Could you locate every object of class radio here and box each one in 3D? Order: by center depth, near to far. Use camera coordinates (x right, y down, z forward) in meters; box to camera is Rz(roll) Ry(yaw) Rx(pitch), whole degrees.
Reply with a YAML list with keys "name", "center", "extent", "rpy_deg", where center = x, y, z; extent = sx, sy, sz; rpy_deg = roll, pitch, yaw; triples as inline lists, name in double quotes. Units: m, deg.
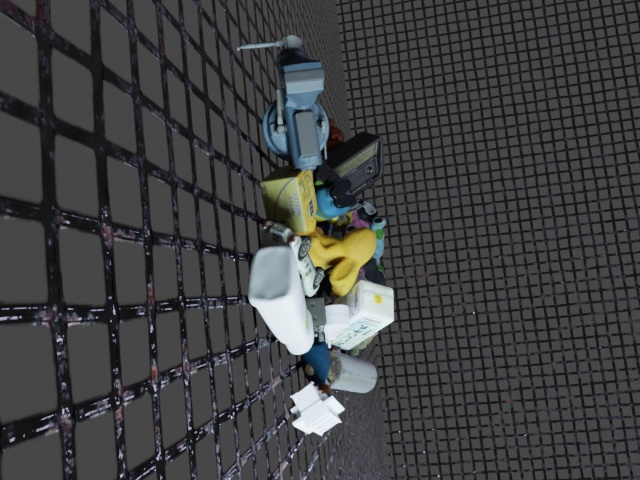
- name: "radio"
  center: [0.071, -0.177, 1.414]
  extent: [0.229, 0.073, 0.130]
  rpy_deg: [-36, 136, -27]

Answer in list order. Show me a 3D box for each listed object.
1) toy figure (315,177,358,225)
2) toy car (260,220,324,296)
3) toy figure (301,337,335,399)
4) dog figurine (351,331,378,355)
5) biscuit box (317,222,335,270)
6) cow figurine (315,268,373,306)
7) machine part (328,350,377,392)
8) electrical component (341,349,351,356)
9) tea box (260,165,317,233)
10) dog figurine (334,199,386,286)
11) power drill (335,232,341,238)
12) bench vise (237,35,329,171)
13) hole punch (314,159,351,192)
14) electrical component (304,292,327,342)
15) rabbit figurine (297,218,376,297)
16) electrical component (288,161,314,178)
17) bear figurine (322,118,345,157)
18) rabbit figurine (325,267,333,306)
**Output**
- name: "toy figure"
  center: [0.007, -0.078, 1.095]
  extent: [0.180, 0.089, 0.082]
  rpy_deg: [165, -73, -69]
- name: "toy car"
  center: [-0.045, 0.032, 0.881]
  extent: [0.056, 0.074, 0.201]
  rpy_deg: [-55, 155, -17]
- name: "toy figure"
  center: [-0.004, 0.264, 1.033]
  extent: [0.058, 0.064, 0.154]
  rpy_deg: [17, -66, 58]
- name: "dog figurine"
  center: [0.080, 0.251, 1.544]
  extent: [0.190, 0.121, 0.172]
  rpy_deg: [12, 67, -66]
- name: "biscuit box"
  center: [-0.003, -0.004, 1.252]
  extent: [0.203, 0.059, 0.062]
  rpy_deg: [-82, 163, -62]
- name: "cow figurine"
  center: [0.032, 0.106, 1.208]
  extent: [0.098, 0.167, 0.068]
  rpy_deg: [46, 52, -22]
- name: "machine part"
  center: [0.056, 0.288, 1.171]
  extent: [0.243, 0.079, 0.079]
  rpy_deg: [28, 52, -54]
- name: "electrical component"
  center: [0.050, 0.299, 1.371]
  extent: [0.134, 0.058, 0.115]
  rpy_deg: [49, 37, -74]
- name: "tea box"
  center: [-0.052, -0.077, 0.960]
  extent: [0.170, 0.068, 0.098]
  rpy_deg: [-74, 155, -72]
- name: "dog figurine"
  center: [0.107, 0.028, 1.370]
  extent: [0.192, 0.108, 0.218]
  rpy_deg: [-122, -161, -53]
- name: "power drill"
  center: [0.047, 0.030, 1.479]
  extent: [0.207, 0.086, 0.231]
  rpy_deg: [-91, 160, -62]
- name: "bench vise"
  center: [-0.053, -0.232, 0.944]
  extent: [0.241, 0.129, 0.223]
  rpy_deg: [-152, -139, -74]
- name: "hole punch"
  center: [0.003, -0.113, 1.253]
  extent: [0.115, 0.092, 0.142]
  rpy_deg: [47, 29, -19]
- name: "electrical component"
  center: [-0.025, 0.136, 0.982]
  extent: [0.045, 0.078, 0.102]
  rpy_deg: [159, -69, -74]
- name: "rabbit figurine"
  center: [0.028, 0.024, 1.063]
  extent: [0.121, 0.173, 0.162]
  rpy_deg: [76, 6, -61]
- name: "electrical component"
  center: [-0.040, -0.128, 1.070]
  extent: [0.075, 0.048, 0.119]
  rpy_deg: [-58, 151, -76]
- name: "bear figurine"
  center: [0.019, -0.263, 1.534]
  extent: [0.196, 0.132, 0.120]
  rpy_deg: [-116, -168, -54]
- name: "rabbit figurine"
  center: [0.059, 0.137, 1.353]
  extent: [0.170, 0.121, 0.159]
  rpy_deg: [60, -11, 20]
